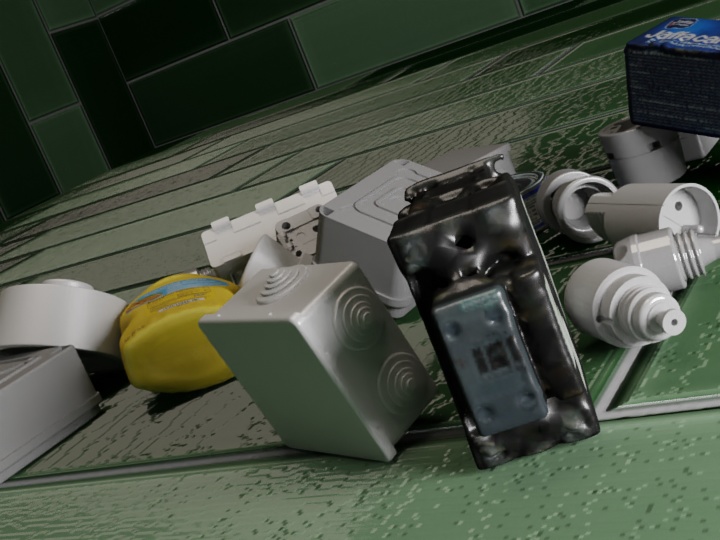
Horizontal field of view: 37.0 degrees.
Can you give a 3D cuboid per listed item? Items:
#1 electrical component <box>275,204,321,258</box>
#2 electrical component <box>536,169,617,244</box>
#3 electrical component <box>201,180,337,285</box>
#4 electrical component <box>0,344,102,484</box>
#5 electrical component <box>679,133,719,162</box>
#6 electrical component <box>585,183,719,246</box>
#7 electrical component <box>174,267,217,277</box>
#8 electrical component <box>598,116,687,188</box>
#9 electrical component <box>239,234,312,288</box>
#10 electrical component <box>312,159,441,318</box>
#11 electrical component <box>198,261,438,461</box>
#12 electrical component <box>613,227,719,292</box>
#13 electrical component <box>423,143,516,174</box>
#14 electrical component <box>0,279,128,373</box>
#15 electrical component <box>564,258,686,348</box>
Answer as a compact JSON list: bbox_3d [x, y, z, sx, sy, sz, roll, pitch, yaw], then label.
[{"bbox_3d":[-0.039,-0.015,0.842,0.081,0.042,0.063,-26,-29,-15],"label":"electrical component"},{"bbox_3d":[0.146,-0.044,0.725,0.045,0.045,0.055,-23,13,-3],"label":"electrical component"},{"bbox_3d":[-0.068,-0.024,0.917,0.121,0.063,0.078,-23,54,-1],"label":"electrical component"},{"bbox_3d":[-0.260,0.104,0.763,0.109,0.056,0.109,-11,17,39],"label":"electrical component"},{"bbox_3d":[0.245,-0.129,0.835,0.047,0.075,0.083,-12,17,37],"label":"electrical component"},{"bbox_3d":[0.168,-0.030,0.636,0.043,0.043,0.081,-27,14,-19],"label":"electrical component"},{"bbox_3d":[-0.146,0.013,0.987,0.061,0.035,0.035,-22,13,-10],"label":"electrical component"},{"bbox_3d":[0.209,-0.087,0.789,0.055,0.047,0.055,-21,13,5],"label":"electrical component"},{"bbox_3d":[-0.055,0.005,0.786,0.045,0.055,0.045,-155,90,-90],"label":"electrical component"},{"bbox_3d":[0.027,-0.023,0.746,0.078,0.057,0.113,24,36,24],"label":"electrical component"},{"bbox_3d":[-0.020,0.043,0.533,0.100,0.099,0.048,-4,35,52],"label":"electrical component"},{"bbox_3d":[0.167,-0.006,0.567,0.061,0.035,0.035,-15,15,20],"label":"electrical component"},{"bbox_3d":[0.077,-0.066,0.909,0.100,0.048,0.100,-29,15,-26],"label":"electrical component"},{"bbox_3d":[-0.233,0.041,0.843,0.108,0.060,0.108,2,-16,1],"label":"electrical component"},{"bbox_3d":[0.130,0.018,0.517,0.040,0.040,0.078,-25,14,-11],"label":"electrical component"}]
